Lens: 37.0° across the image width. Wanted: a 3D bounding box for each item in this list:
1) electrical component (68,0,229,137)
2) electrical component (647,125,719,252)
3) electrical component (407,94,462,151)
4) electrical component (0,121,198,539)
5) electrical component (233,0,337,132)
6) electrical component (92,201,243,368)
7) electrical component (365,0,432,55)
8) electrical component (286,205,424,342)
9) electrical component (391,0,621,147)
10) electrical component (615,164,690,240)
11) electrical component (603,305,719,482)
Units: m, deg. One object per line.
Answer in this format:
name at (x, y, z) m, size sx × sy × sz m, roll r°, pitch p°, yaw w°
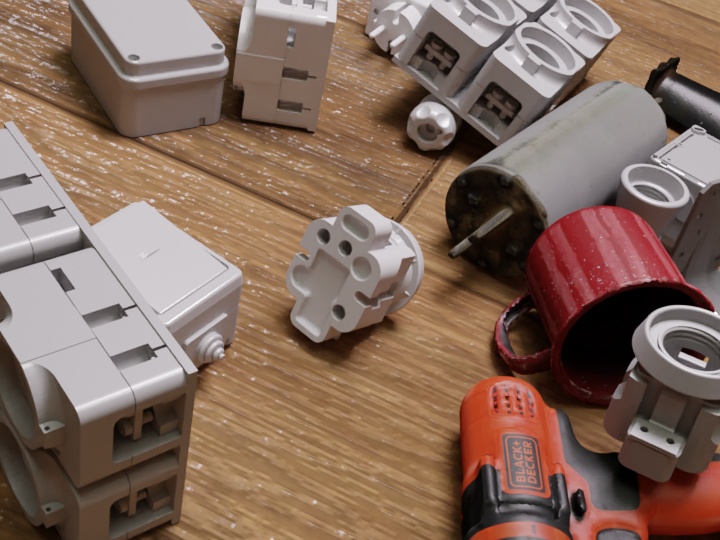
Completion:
electrical component at (-0.148, -0.151, 0.745) m, size 0.078 × 0.057 × 0.113 m, roll -15°, pitch 48°, yaw -29°
electrical component at (0.233, -0.053, 0.743) m, size 0.062 × 0.061 × 0.096 m, roll 34°, pitch 38°, yaw 22°
electrical component at (0.058, -0.112, 0.776) m, size 0.035 × 0.035 × 0.061 m, roll 22°, pitch 39°, yaw 10°
electrical component at (-0.153, 0.030, 0.504) m, size 0.060 × 0.105 × 0.186 m, roll -20°, pitch 51°, yaw -32°
electrical component at (-0.053, -0.183, 0.782) m, size 0.062 × 0.089 × 0.150 m, roll 8°, pitch 41°, yaw -6°
electrical component at (-0.107, 0.014, 0.568) m, size 0.096 × 0.061 × 0.062 m, roll 33°, pitch 44°, yaw 20°
electrical component at (0.035, -0.194, 0.851) m, size 0.066 × 0.047 × 0.076 m, roll 28°, pitch 43°, yaw 16°
electrical component at (0.000, 0.000, 0.608) m, size 0.058 × 0.078 × 0.057 m, roll 37°, pitch 25°, yaw 24°
electrical component at (0.118, -0.172, 0.804) m, size 0.105 × 0.060 × 0.186 m, roll 40°, pitch 38°, yaw 5°
electrical component at (0.179, -0.030, 0.692) m, size 0.044 × 0.065 × 0.044 m, roll 8°, pitch 41°, yaw -7°
electrical component at (0.154, 0.055, 0.516) m, size 0.058 × 0.057 × 0.078 m, roll 24°, pitch 39°, yaw 19°
